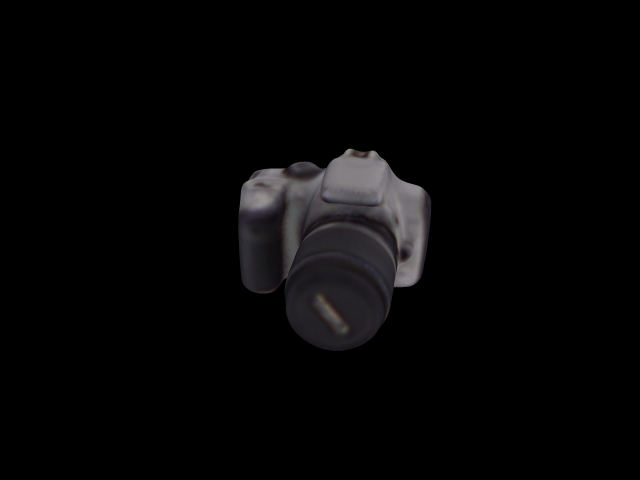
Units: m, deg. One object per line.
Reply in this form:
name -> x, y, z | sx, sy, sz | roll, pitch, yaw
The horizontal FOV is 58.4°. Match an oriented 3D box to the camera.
camera -> 0.004, 0.001, 0.400 | 0.143, 0.101, 0.137 | 6, 32, 9
